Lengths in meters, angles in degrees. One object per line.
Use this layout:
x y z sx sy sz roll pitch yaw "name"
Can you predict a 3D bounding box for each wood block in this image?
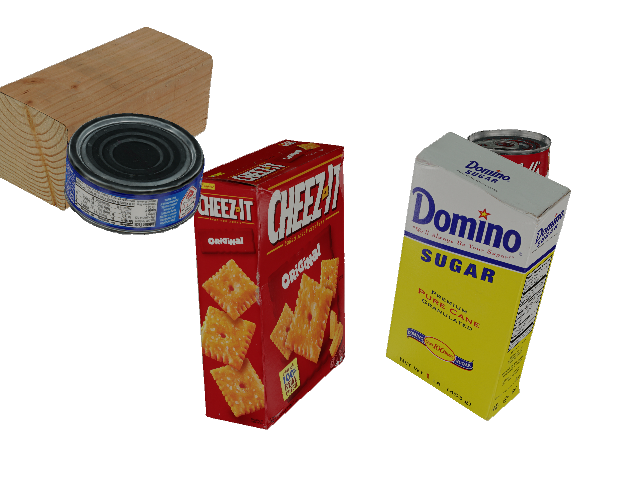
-0.202 -0.122 1.016 0.090 0.091 0.205 26 38 21 "wood block"

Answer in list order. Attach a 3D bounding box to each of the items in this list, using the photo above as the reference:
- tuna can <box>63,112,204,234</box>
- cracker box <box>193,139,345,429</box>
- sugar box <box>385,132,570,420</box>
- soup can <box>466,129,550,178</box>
-0.116 -0.043 0.665 0.086 0.034 0.086 8 39 -6 "tuna can"
-0.037 0.033 0.937 0.072 0.214 0.164 8 19 25 "cracker box"
0.098 0.026 0.701 0.093 0.176 0.048 30 47 29 "sugar box"
0.154 -0.035 0.887 0.068 0.102 0.068 -1 21 0 "soup can"
